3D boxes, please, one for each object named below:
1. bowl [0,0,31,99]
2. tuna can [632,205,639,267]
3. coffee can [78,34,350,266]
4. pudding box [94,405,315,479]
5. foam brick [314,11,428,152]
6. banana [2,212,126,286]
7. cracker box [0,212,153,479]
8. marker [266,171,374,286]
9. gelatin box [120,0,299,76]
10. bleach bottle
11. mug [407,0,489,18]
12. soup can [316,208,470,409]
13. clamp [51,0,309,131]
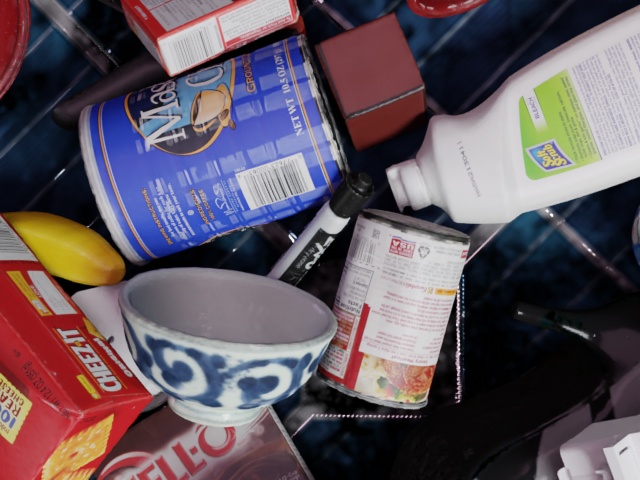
[{"bbox_3d":[-0.282,-0.150,0.721,0.162,0.055,0.162,-1,80,8],"label":"bowl"},{"bbox_3d":[0.229,-0.004,0.628,0.086,0.033,0.086,-1,80,8],"label":"tuna can"},{"bbox_3d":[-0.060,-0.054,0.645,0.140,0.102,0.103,-18,78,5],"label":"coffee can"},{"bbox_3d":[-0.071,0.141,0.643,0.113,0.039,0.090,-31,77,-4],"label":"pudding box"},{"bbox_3d":[0.033,-0.094,0.652,0.051,0.078,0.053,-22,79,3],"label":"foam brick"},{"bbox_3d":[-0.202,0.017,0.670,0.198,0.037,0.069,-17,77,26],"label":"banana"},{"bbox_3d":[-0.219,0.109,0.616,0.164,0.072,0.214,46,109,20],"label":"cracker box"},{"bbox_3d":[-0.004,0.001,0.632,0.020,0.020,0.121,51,132,13],"label":"marker"},{"bbox_3d":[-0.068,-0.142,0.649,0.089,0.030,0.073,-27,43,-13],"label":"gelatin box"},{"bbox_3d":[0.158,-0.081,0.638,0.251,0.068,0.102,-20,81,7],"label":"bleach bottle"},{"bbox_3d":[0.085,-0.203,0.648,0.093,0.117,0.081,-13,69,-33],"label":"mug"},{"bbox_3d":[0.043,0.038,0.621,0.068,0.068,0.102,16,97,11],"label":"soup can"},{"bbox_3d":[-0.096,-0.140,0.700,0.171,0.039,0.120,-10,78,-1],"label":"clamp"}]
